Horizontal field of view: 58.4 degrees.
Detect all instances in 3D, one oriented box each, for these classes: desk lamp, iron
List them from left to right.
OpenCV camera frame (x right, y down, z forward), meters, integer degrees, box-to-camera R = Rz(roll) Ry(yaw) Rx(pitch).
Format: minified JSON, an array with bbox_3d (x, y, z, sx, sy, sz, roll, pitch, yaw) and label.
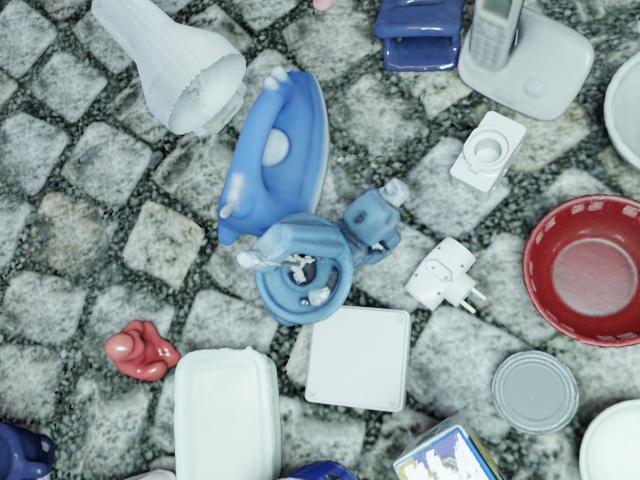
[{"bbox_3d":[-0.173,-0.209,0.703,0.118,0.214,0.203,-46,71,0],"label":"desk lamp"},{"bbox_3d":[-0.059,-0.117,0.691,0.118,0.142,0.258,11,79,16],"label":"iron"}]

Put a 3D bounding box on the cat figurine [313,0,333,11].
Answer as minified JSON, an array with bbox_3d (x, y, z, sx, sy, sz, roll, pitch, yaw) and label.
[{"bbox_3d":[-0.002,-0.369,0.752,0.128,0.118,0.067,-37,71,3],"label":"cat figurine"}]

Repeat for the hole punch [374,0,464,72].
[{"bbox_3d":[0.122,-0.274,0.713,0.108,0.091,0.101,3,77,14],"label":"hole punch"}]

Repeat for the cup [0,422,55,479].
[{"bbox_3d":[-0.359,0.267,0.694,0.117,0.095,0.092,1,77,14],"label":"cup"}]

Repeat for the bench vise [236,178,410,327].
[{"bbox_3d":[-0.004,-0.004,0.608,0.121,0.220,0.207,31,85,19],"label":"bench vise"}]

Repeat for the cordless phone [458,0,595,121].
[{"bbox_3d":[0.227,-0.222,0.625,0.147,0.185,0.094,31,85,19],"label":"cordless phone"}]

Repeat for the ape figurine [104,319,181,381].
[{"bbox_3d":[-0.225,0.134,0.696,0.076,0.092,0.078,-12,74,11],"label":"ape figurine"}]

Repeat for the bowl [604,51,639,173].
[{"bbox_3d":[0.391,-0.127,0.620,0.167,0.075,0.167,-3,76,13],"label":"bowl"}]

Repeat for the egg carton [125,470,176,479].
[{"bbox_3d":[-0.221,0.332,0.658,0.150,0.069,0.107,-24,72,7],"label":"egg carton"}]
